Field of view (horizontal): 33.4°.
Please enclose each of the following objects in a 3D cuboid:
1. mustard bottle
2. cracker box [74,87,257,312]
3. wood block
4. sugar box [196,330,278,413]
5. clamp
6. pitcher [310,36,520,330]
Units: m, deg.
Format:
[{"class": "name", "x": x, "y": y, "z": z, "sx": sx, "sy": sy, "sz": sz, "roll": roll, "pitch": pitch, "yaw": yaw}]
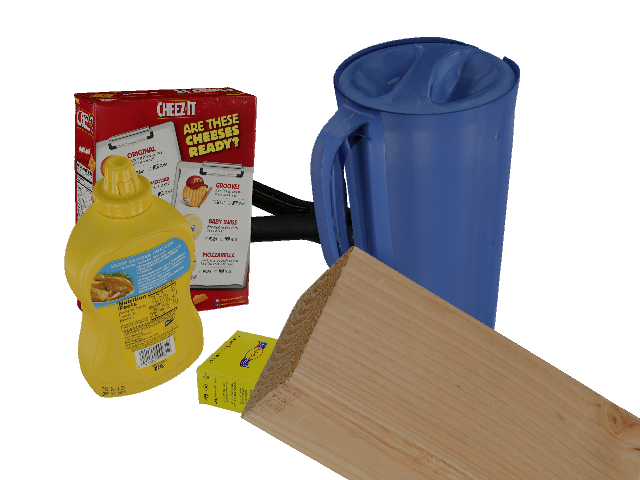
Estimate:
[{"class": "mustard bottle", "x": -0.138, "y": 0.023, "z": 0.783, "sx": 0.096, "sy": 0.192, "sz": 0.058, "roll": -21, "pitch": 43, "yaw": -26}, {"class": "cracker box", "x": -0.151, "y": -0.036, "z": 1.030, "sx": 0.163, "sy": 0.214, "sz": 0.072, "roll": -7, "pitch": 19, "yaw": -30}, {"class": "wood block", "x": 0.072, "y": 0.104, "z": 0.613, "sx": 0.206, "sy": 0.090, "sz": 0.090, "roll": 31, "pitch": -33, "yaw": -8}, {"class": "sugar box", "x": -0.021, "y": 0.138, "z": 1.027, "sx": 0.176, "sy": 0.048, "sz": 0.093, "roll": 7, "pitch": 23, "yaw": 21}, {"class": "clamp", "x": -0.009, "y": -0.017, "z": 1.159, "sx": 0.210, "sy": 0.036, "sz": 0.164, "roll": 15, "pitch": 20, "yaw": -10}, {"class": "pitcher", "x": 0.075, "y": -0.021, "z": 0.820, "sx": 0.149, "sy": 0.243, "sz": 0.145, "roll": -2, "pitch": 33, "yaw": 4}]
